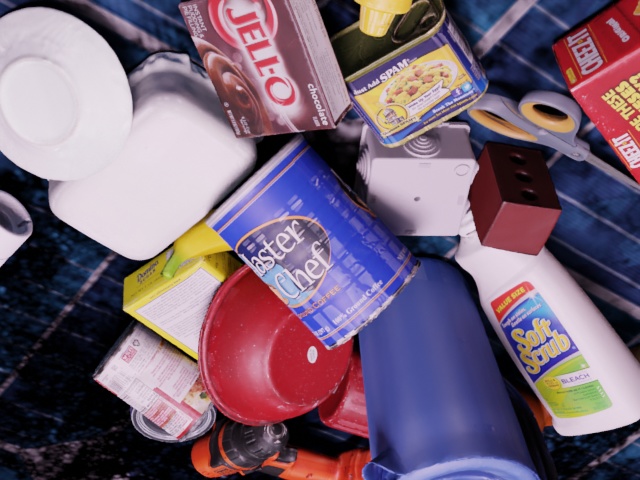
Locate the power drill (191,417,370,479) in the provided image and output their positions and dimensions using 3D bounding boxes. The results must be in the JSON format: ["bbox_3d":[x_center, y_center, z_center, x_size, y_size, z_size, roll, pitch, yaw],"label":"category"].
[{"bbox_3d":[-0.019,0.216,1.071,0.187,0.057,0.185,17,157,-21],"label":"power drill"}]

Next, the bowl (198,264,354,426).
[{"bbox_3d":[-0.024,0.093,0.930,0.161,0.055,0.162,-10,107,-36],"label":"bowl"}]

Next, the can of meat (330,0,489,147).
[{"bbox_3d":[0.065,-0.127,0.797,0.102,0.057,0.083,-27,132,19],"label":"can of meat"}]

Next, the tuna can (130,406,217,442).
[{"bbox_3d":[-0.145,0.163,1.057,0.086,0.034,0.086,-3,133,-4],"label":"tuna can"}]

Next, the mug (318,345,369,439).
[{"bbox_3d":[0.046,0.152,1.044,0.081,0.093,0.117,19,164,-16],"label":"mug"}]

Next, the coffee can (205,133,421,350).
[{"bbox_3d":[-0.006,0.001,0.838,0.140,0.102,0.103,47,118,-4],"label":"coffee can"}]

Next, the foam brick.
[{"bbox_3d":[0.158,-0.034,0.880,0.053,0.078,0.051,9,133,-15],"label":"foam brick"}]

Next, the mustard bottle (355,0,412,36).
[{"bbox_3d":[0.057,-0.220,0.670,0.096,0.058,0.192,-4,125,-31],"label":"mustard bottle"}]

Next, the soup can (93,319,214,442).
[{"bbox_3d":[-0.149,0.129,0.980,0.102,0.068,0.069,37,122,-8],"label":"soup can"}]

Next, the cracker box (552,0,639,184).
[{"bbox_3d":[0.311,-0.139,0.806,0.214,0.072,0.164,-31,129,22],"label":"cracker box"}]

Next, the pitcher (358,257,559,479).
[{"bbox_3d":[0.107,0.135,0.919,0.145,0.243,0.149,-18,133,9],"label":"pitcher"}]

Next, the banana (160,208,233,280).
[{"bbox_3d":[-0.039,0.005,0.903,0.197,0.069,0.037,2,167,-18],"label":"banana"}]

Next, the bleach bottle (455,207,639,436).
[{"bbox_3d":[0.193,0.067,0.962,0.103,0.068,0.250,-22,116,44],"label":"bleach bottle"}]

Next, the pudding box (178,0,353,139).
[{"bbox_3d":[-0.037,-0.131,0.753,0.090,0.039,0.113,-2,126,35],"label":"pudding box"}]

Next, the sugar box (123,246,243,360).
[{"bbox_3d":[-0.084,0.071,0.972,0.093,0.048,0.176,-31,133,21],"label":"sugar box"}]

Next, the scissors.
[{"bbox_3d":[0.213,-0.080,0.857,0.201,0.016,0.096,19,167,-21],"label":"scissors"}]
